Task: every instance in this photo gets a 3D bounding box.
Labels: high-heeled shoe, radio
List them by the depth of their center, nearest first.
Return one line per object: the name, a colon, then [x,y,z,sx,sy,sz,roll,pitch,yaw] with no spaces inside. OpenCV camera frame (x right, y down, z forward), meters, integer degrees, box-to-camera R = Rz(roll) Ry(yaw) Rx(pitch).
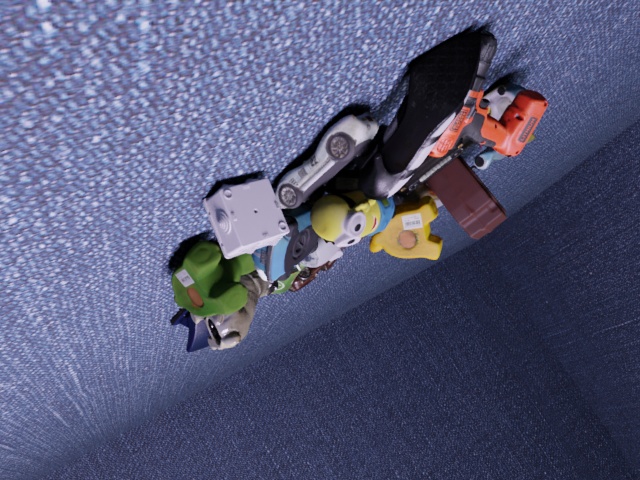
high-heeled shoe: [0.143,-0.160,0.749,0.248,0.086,0.145,-48,164,-2]
radio: [0.176,-0.151,0.959,0.229,0.073,0.131,-37,165,27]

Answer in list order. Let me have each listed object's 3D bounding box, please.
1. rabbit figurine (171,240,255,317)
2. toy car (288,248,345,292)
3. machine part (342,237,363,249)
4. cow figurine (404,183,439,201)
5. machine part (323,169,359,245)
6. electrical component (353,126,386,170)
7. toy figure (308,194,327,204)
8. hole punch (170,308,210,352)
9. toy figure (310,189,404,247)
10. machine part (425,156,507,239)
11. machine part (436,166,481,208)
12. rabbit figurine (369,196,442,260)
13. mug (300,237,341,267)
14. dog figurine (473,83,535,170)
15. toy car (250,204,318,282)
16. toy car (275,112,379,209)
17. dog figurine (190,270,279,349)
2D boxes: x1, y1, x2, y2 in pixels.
rabbit figurine: [-0.156,0.056,0.911,0.170,0.121,0.159,-40,179,-42]
toy car: [-0.004,0.060,1.322,0.202,0.053,0.089,-37,170,-36]
machine part: [0.052,-0.025,1.189,0.179,0.056,0.179,-29,165,-9]
cow figurine: [0.188,-0.072,1.224,0.085,0.127,0.195,-17,175,-45]
machine part: [0.032,-0.058,0.933,0.084,0.039,0.138,-10,120,-41]
electrical component: [0.090,-0.139,0.859,0.119,0.048,0.075,9,140,-44]
toy figure: [-0.027,-0.031,0.970,0.154,0.058,0.064,-37,144,-9]
hole punch: [-0.254,0.179,1.198,0.142,0.092,0.115,-12,153,-46]
toy figure: [0.059,-0.043,0.859,0.180,0.089,0.082,-27,125,-50]
machine part: [0.295,-0.104,1.115,0.087,0.201,0.201,-38,165,17]
machine part: [0.285,-0.121,1.306,0.243,0.079,0.079,-31,167,-5]
rabbit figurine: [0.169,-0.025,1.088,0.162,0.121,0.173,-18,-163,19]
mug: [-0.002,-0.003,1.041,0.107,0.081,0.109,-55,153,-50]
dog figurine: [0.370,-0.229,1.051,0.219,0.108,0.191,-24,163,-44]
toy car: [-0.066,-0.012,0.871,0.162,0.103,0.109,-43,149,-51]
toy car: [0.005,-0.109,0.781,0.202,0.056,0.073,-39,171,36]
dog figurine: [-0.141,0.119,1.047,0.190,0.172,0.121,-22,143,-28]
